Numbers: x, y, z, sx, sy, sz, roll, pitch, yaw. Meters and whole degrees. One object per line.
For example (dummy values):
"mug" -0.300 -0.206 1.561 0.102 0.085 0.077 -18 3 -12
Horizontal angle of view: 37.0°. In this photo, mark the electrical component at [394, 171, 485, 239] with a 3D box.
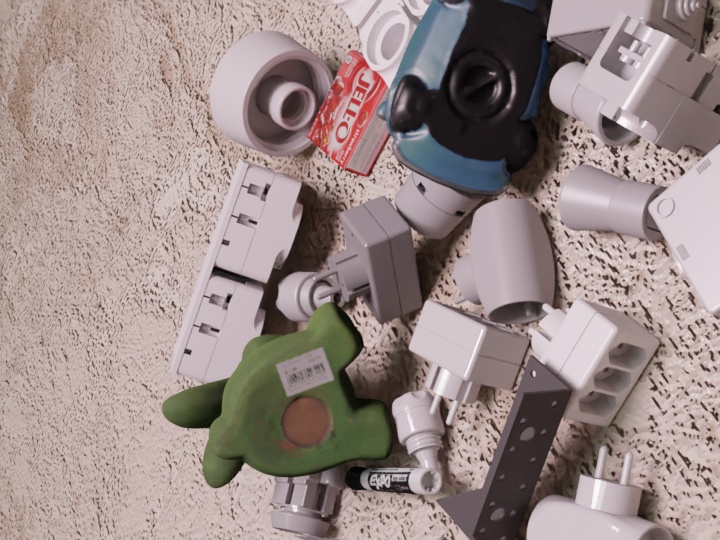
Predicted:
"electrical component" 0.059 -0.056 0.807 0.047 0.055 0.055 -51 44 32

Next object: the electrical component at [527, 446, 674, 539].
"electrical component" 0.146 0.145 0.639 0.077 0.043 0.079 6 82 51

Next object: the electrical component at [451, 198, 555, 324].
"electrical component" 0.093 0.001 0.754 0.079 0.043 0.077 -29 57 42

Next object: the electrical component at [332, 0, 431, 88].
"electrical component" 0.043 -0.228 0.881 0.105 0.060 0.186 -50 44 27

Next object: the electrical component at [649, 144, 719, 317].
"electrical component" 0.222 -0.026 0.604 0.099 0.048 0.099 -45 47 31

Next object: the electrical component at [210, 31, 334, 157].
"electrical component" -0.072 -0.153 0.960 0.060 0.108 0.108 34 104 44

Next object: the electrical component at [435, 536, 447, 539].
"electrical component" 0.073 0.205 0.708 0.078 0.040 0.040 44 111 48

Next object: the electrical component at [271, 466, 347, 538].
"electrical component" -0.044 0.181 0.854 0.066 0.048 0.055 -7 64 49

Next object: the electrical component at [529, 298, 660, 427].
"electrical component" 0.135 0.049 0.682 0.077 0.047 0.065 44 111 48

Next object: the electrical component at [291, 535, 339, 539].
"electrical component" -0.020 0.249 0.799 0.076 0.047 0.083 5 81 51

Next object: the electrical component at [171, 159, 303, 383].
"electrical component" -0.106 0.002 0.945 0.105 0.060 0.186 -136 66 -79

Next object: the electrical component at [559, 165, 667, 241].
"electrical component" 0.166 -0.041 0.684 0.065 0.044 0.044 18 92 47

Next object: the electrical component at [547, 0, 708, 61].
"electrical component" 0.179 -0.173 0.696 0.096 0.062 0.061 3 80 51

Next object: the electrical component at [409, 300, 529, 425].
"electrical component" 0.069 0.070 0.755 0.066 0.047 0.076 26 97 51

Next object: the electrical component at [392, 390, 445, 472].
"electrical component" 0.045 0.120 0.777 0.035 0.035 0.061 -37 55 37

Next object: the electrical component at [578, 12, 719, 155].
"electrical component" 0.182 -0.107 0.647 0.055 0.089 0.050 -61 40 16

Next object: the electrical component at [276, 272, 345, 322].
"electrical component" -0.038 0.023 0.904 0.062 0.043 0.043 0 78 49

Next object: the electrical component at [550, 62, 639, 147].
"electrical component" 0.158 -0.114 0.720 0.044 0.044 0.065 -62 35 14

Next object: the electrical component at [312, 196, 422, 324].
"electrical component" 0.000 0.000 0.813 0.047 0.076 0.083 54 162 45
